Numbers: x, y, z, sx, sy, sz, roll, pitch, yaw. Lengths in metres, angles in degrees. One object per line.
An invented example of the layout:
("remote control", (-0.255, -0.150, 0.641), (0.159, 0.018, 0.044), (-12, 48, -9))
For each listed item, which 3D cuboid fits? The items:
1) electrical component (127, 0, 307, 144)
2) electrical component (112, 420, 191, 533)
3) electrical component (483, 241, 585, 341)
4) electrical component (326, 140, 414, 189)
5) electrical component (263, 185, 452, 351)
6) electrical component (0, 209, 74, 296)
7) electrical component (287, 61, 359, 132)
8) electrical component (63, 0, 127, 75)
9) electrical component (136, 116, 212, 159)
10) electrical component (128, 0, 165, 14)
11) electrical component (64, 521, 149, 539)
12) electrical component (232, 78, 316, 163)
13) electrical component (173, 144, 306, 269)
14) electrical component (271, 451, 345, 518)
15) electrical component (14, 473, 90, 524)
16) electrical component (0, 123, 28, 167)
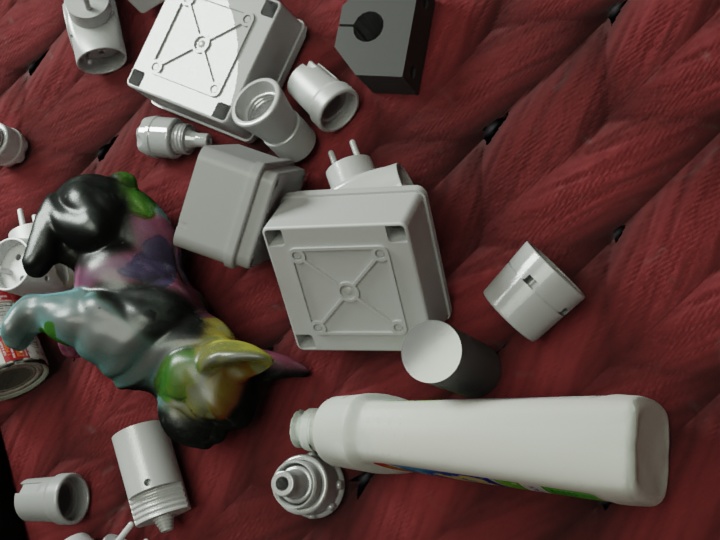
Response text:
("electrical component", (-0.116, -0.173, 0.875), (0.109, 0.056, 0.108), (24, 88, 25))
("electrical component", (-0.159, 0.161, 0.824), (0.043, 0.043, 0.081), (-26, 70, 15))
("electrical component", (0.119, 0.016, 0.740), (0.047, 0.055, 0.055), (-47, 66, 10))
("electrical component", (-0.002, -0.060, 0.811), (0.077, 0.043, 0.079), (-25, 70, 15))
("electrical component", (0.000, 0.000, 0.759), (0.109, 0.108, 0.056), (-1, 33, 22))
("electrical component", (-0.268, -0.013, 0.888), (0.043, 0.077, 0.079), (-23, 70, 16))
("electrical component", (-0.030, -0.137, 0.842), (0.040, 0.040, 0.046), (-47, 61, 6))
("electrical component", (-0.231, -0.220, 0.920), (0.044, 0.079, 0.077), (-12, 72, -8))
("electrical component", (-0.151, -0.108, 0.887), (0.061, 0.035, 0.035), (6, 81, 20))
("electrical component", (-0.177, -0.273, 0.900), (0.100, 0.100, 0.048), (-28, 57, 14))
("electrical component", (-0.192, 0.229, 0.821), (0.077, 0.044, 0.079), (40, 95, 24))
("electrical component", (-0.064, -0.112, 0.835), (0.044, 0.065, 0.044), (-16, 55, 24))
("electrical component", (-0.086, -0.048, 0.795), (0.057, 0.113, 0.078), (19, 100, 6))
("electrical component", (-0.042, 0.153, 0.768), (0.048, 0.062, 0.048), (-5, 76, 21))
("electrical component", (-0.246, 0.183, 0.857), (0.046, 0.040, 0.040), (-8, 75, 26))
("electrical component", (-0.321, -0.113, 0.940), (0.035, 0.061, 0.035), (-5, 77, 21))
